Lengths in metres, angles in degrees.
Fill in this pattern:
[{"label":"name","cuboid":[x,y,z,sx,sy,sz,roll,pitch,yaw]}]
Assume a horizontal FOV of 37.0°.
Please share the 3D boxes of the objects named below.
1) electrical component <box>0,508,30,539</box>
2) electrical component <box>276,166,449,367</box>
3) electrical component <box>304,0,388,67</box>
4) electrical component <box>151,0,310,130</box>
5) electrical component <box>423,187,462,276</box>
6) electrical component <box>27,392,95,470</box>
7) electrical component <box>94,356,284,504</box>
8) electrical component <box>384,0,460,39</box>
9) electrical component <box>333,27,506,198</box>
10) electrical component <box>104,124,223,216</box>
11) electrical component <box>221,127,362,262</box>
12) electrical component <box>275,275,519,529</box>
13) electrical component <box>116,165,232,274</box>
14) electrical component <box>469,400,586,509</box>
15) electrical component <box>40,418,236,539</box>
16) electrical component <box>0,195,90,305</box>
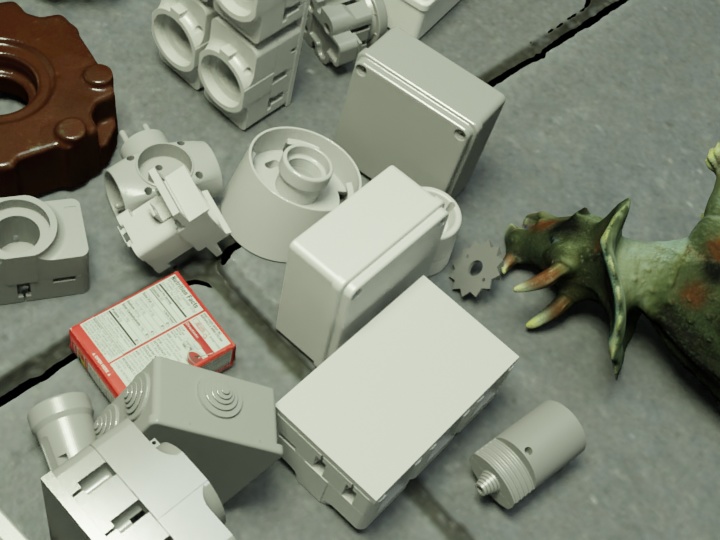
[{"label":"electrical component","cuboid":[-0.199,0.185,0.598,0.113,0.078,0.057,41,60,15]},{"label":"electrical component","cuboid":[0.000,0.000,0.751,0.056,0.108,0.109,39,57,17]},{"label":"electrical component","cuboid":[-0.013,-0.216,0.926,0.057,0.058,0.078,-24,65,-23]},{"label":"electrical component","cuboid":[-0.099,-0.207,0.819,0.105,0.186,0.060,41,58,15]},{"label":"electrical component","cuboid":[0.048,-0.030,0.819,0.055,0.047,0.055,6,55,-9]},{"label":"electrical component","cuboid":[-0.184,0.106,0.679,0.040,0.040,0.046,-16,67,-22]},{"label":"electrical component","cuboid":[-0.107,0.101,0.656,0.100,0.100,0.048,20,45,-30]},{"label":"electrical component","cuboid":[0.040,-0.277,0.979,0.109,0.056,0.108,35,56,11]},{"label":"electrical component","cuboid":[0.043,-0.113,0.838,0.109,0.108,0.056,35,53,11]},{"label":"electrical component","cuboid":[-0.155,-0.079,0.807,0.077,0.044,0.079,-21,64,-24]},{"label":"electrical component","cuboid":[-0.050,-0.060,0.822,0.099,0.064,0.099,15,44,-15]},{"label":"electrical component","cuboid":[0.021,0.088,0.724,0.089,0.061,0.150,41,57,15]},{"label":"electrical component","cuboid":[-0.134,-0.033,0.764,0.064,0.081,0.042,-34,65,1]},{"label":"electrical component","cuboid":[0.110,0.127,0.730,0.081,0.043,0.043,-30,68,-28]},{"label":"electrical component","cuboid":[-0.119,0.156,0.592,0.062,0.150,0.089,-36,71,-30]},{"label":"electrical component","cuboid":[-0.235,-0.014,0.738,0.089,0.055,0.050,-8,59,-18]}]
